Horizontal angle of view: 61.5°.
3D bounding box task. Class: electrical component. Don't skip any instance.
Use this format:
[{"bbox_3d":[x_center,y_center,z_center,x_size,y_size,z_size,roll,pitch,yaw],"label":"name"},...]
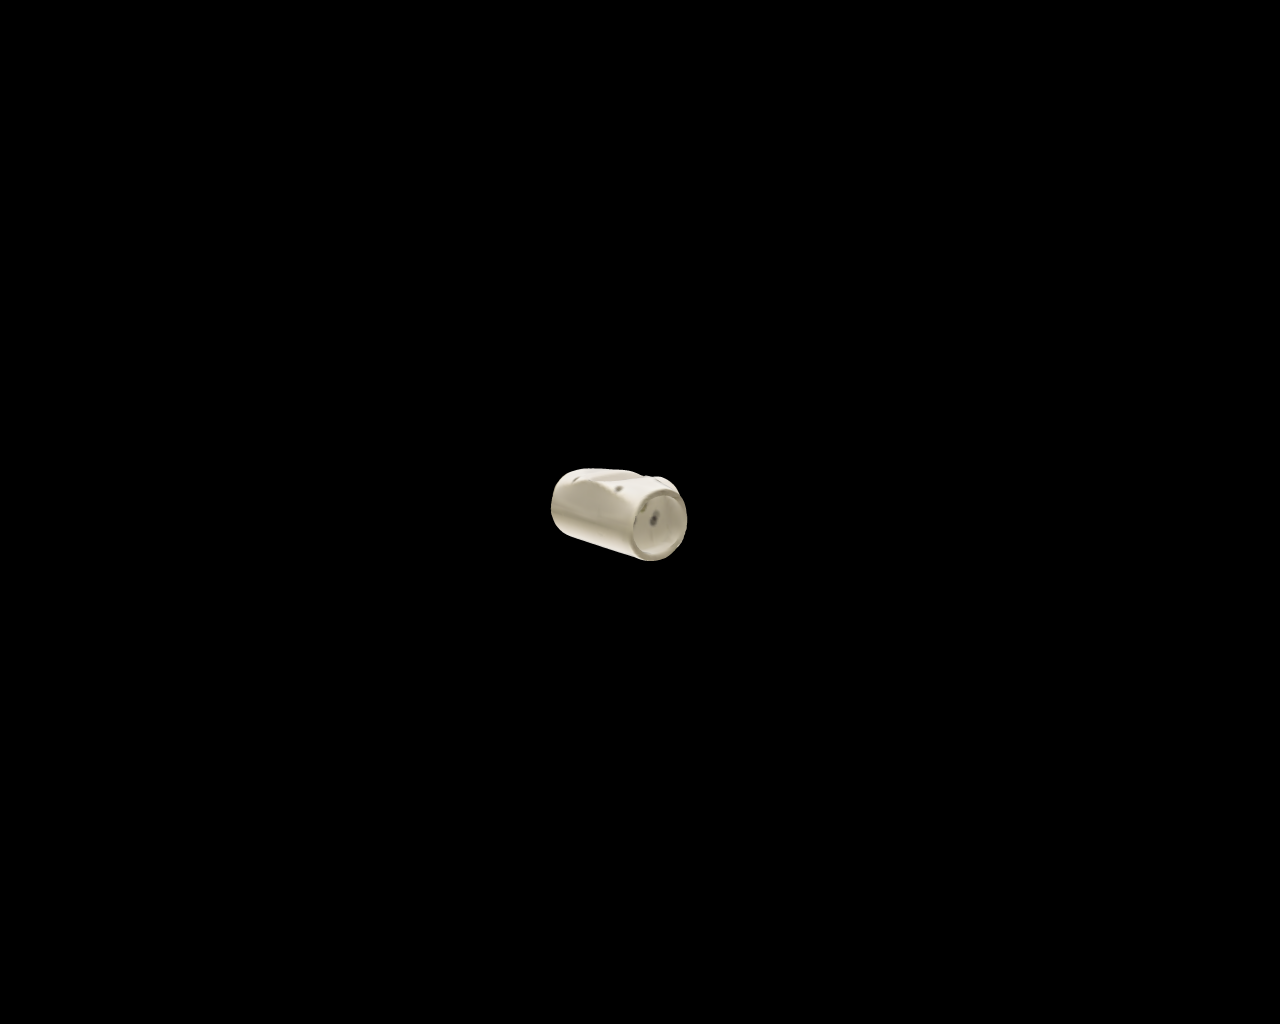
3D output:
[{"bbox_3d":[0.001,-0.003,0.650,0.079,0.043,0.077,-11,17,-38],"label":"electrical component"}]
